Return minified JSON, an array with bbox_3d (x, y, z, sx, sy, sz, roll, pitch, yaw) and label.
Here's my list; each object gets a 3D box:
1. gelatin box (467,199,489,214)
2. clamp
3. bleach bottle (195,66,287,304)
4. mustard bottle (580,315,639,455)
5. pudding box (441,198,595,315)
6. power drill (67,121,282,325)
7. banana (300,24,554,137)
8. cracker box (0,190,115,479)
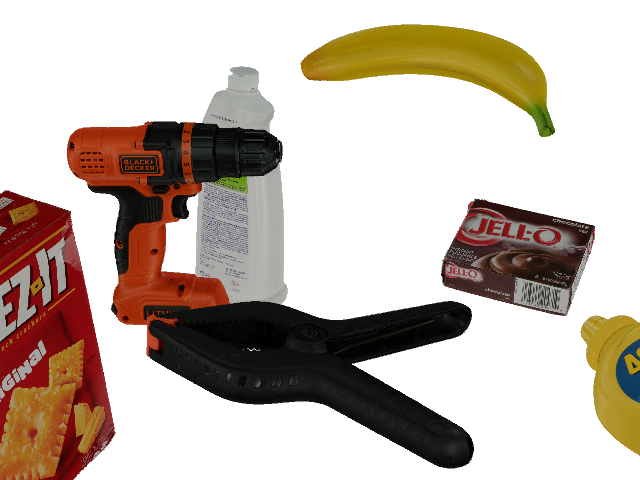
[{"bbox_3d":[0.204,0.005,1.263,0.030,0.089,0.073,-16,32,-29],"label":"gelatin box"},{"bbox_3d":[-0.001,0.068,0.662,0.210,0.036,0.164,10,25,11],"label":"clamp"},{"bbox_3d":[-0.079,-0.055,1.120,0.103,0.251,0.068,16,26,24],"label":"bleach bottle"},{"bbox_3d":[0.216,0.096,0.616,0.096,0.058,0.192,-19,31,-18],"label":"mustard bottle"},{"bbox_3d":[0.173,0.013,0.931,0.114,0.039,0.090,16,45,18],"label":"pudding box"},{"bbox_3d":[-0.123,-0.016,0.945,0.184,0.188,0.057,1,26,5],"label":"power drill"},{"bbox_3d":[0.086,-0.132,0.801,0.198,0.069,0.037,15,-35,16],"label":"banana"},{"bbox_3d":[-0.228,0.099,0.740,0.072,0.214,0.164,15,37,25],"label":"cracker box"}]
